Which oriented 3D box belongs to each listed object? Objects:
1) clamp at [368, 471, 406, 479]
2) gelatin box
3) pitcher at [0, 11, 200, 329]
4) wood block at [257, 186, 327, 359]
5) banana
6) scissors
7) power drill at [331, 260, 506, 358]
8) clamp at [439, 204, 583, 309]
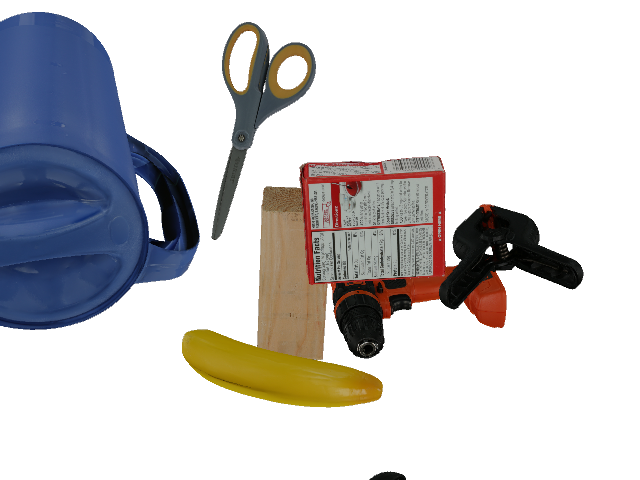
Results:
[{"bbox_3d":[-0.028,0.204,0.635,0.210,0.036,0.164,-5,28,2],"label":"clamp"},{"bbox_3d":[0.033,-0.013,0.670,0.089,0.073,0.030,-3,26,1],"label":"gelatin box"},{"bbox_3d":[-0.180,-0.059,0.728,0.145,0.149,0.243,-24,36,4],"label":"pitcher"},{"bbox_3d":[-0.035,0.042,1.395,0.090,0.206,0.091,3,23,-2],"label":"wood block"},{"bbox_3d":[-0.046,0.096,0.833,0.198,0.037,0.069,14,24,39],"label":"banana"},{"bbox_3d":[-0.053,-0.101,0.984,0.096,0.202,0.016,0,-3,6],"label":"scissors"},{"bbox_3d":[0.107,0.067,1.187,0.187,0.057,0.184,-3,28,-5],"label":"power drill"},{"bbox_3d":[0.171,0.009,0.957,0.120,0.039,0.171,-1,27,11],"label":"clamp"}]
